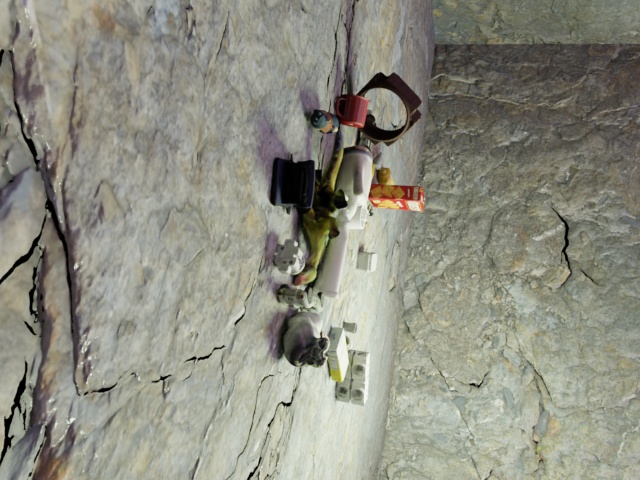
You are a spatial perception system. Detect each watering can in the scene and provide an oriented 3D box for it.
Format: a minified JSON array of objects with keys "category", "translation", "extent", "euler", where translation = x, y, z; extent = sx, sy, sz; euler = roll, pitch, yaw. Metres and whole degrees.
[{"category":"watering can","translation":[0.106,-0.180,1.536],"extent":[0.344,0.104,0.226],"euler":[121,-22,-79]}]

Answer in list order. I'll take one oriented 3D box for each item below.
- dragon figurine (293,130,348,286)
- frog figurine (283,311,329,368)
[{"category":"dragon figurine","translation":[0.004,-0.069,1.373],"extent":[0.238,0.122,0.419],"euler":[102,4,-62]},{"category":"frog figurine","translation":[-0.044,0.236,1.299],"extent":[0.163,0.123,0.134],"euler":[-120,-173,-49]}]
